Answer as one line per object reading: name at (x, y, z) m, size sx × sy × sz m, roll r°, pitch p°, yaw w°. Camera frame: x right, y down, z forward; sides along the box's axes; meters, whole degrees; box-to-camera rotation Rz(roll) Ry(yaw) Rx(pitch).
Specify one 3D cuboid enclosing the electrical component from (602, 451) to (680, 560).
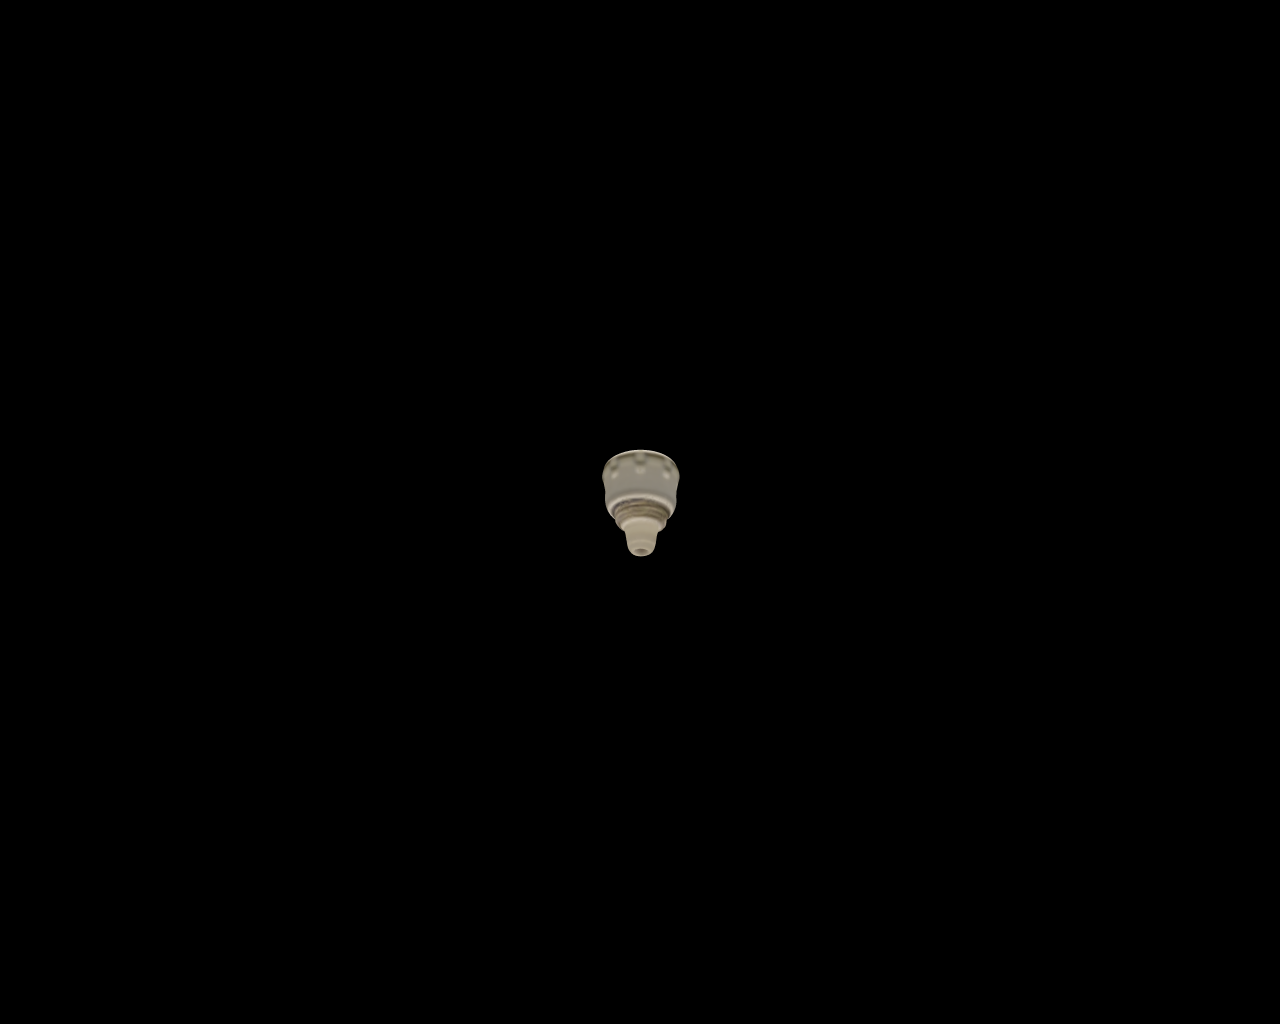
electrical component at (0.001, -0.003, 0.650) m, size 0.048 × 0.062 × 0.048 m, roll 0°, pitch -27°, yaw 0°
